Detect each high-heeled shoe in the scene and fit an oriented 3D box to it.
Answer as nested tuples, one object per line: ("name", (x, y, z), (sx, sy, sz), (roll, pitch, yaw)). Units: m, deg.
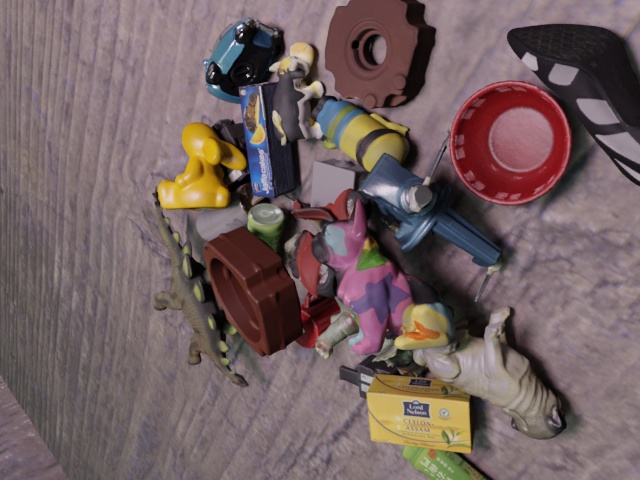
("high-heeled shoe", (0.327, -0.166, 0.654), (0.249, 0.086, 0.145), (47, 164, 41))

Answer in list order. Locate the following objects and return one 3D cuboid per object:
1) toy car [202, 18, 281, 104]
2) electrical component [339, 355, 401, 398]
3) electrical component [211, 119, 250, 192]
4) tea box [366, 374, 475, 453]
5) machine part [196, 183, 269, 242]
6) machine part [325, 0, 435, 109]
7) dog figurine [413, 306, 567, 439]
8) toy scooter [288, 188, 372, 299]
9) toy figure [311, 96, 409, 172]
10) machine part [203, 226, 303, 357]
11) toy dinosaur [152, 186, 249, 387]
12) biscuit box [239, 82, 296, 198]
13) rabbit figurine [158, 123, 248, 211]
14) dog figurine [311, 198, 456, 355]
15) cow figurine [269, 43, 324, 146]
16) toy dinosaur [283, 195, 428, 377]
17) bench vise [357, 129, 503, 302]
("toy car", (-0.149, -0.336, 0.970), (0.161, 0.109, 0.103), (-52, 52, 30))
("electrical component", (0.097, 0.258, 1.002), (0.119, 0.048, 0.074), (6, 109, 40))
("electrical component", (-0.182, -0.173, 1.086), (0.115, 0.058, 0.134), (-28, 86, 42))
("tea box", (0.170, 0.288, 0.902), (0.170, 0.068, 0.098), (-2, 106, 22))
("machine part", (-0.184, -0.053, 1.117), (0.243, 0.079, 0.079), (-23, 89, 43))
("machine part", (0.084, -0.287, 0.812), (0.180, 0.056, 0.179), (15, 113, 38))
("dog figurine", (0.249, 0.217, 0.798), (0.172, 0.121, 0.190), (-23, 90, 37))
("toy scooter", (-0.002, -0.003, 0.868), (0.135, 0.075, 0.183), (18, 86, 30))
("toy figure", (0.059, -0.164, 0.855), (0.180, 0.089, 0.082), (40, 135, 21))
("machine part", (-0.120, 0.091, 0.969), (0.201, 0.087, 0.201), (36, 145, 42))
("toy dinosaur", (-0.274, 0.113, 1.175), (0.198, 0.105, 0.471), (-37, 83, 43))
("biscuit box", (-0.094, -0.179, 0.972), (0.059, 0.063, 0.202), (10, 114, 38))
("rabbit figurine", (-0.226, -0.144, 1.024), (0.162, 0.122, 0.173), (-8, 82, 40))
("dog figurine", (0.089, 0.048, 0.769), (0.192, 0.108, 0.219), (-7, 90, 3))
("cow figurine", (-0.048, -0.247, 0.914), (0.068, 0.098, 0.167), (10, 112, 46))
("toy dinosaur", (0.060, 0.062, 0.926), (0.192, 0.131, 0.405), (-28, 78, 27))
("bench vise", (0.168, -0.029, 0.763), (0.240, 0.129, 0.223), (35, 168, -3))
